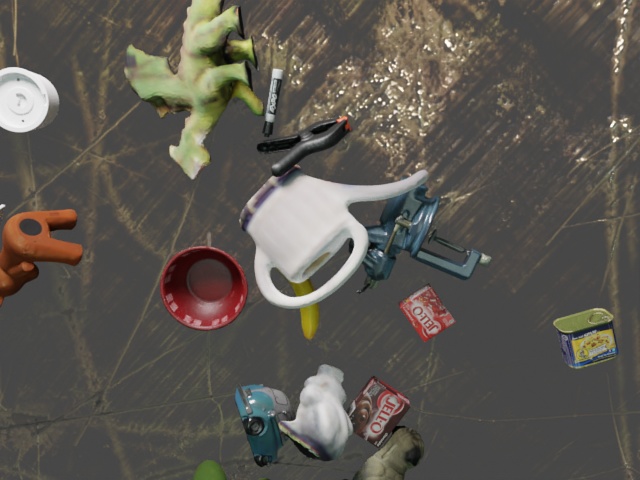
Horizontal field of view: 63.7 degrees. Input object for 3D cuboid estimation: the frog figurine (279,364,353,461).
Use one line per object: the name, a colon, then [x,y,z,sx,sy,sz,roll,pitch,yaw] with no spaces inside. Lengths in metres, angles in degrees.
frog figurine: [0.014,0.323,0.969,0.162,0.136,0.122,-51,19,-26]

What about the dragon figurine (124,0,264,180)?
dragon figurine: [-0.229,-0.309,0.880,0.242,0.407,0.123,-9,9,10]

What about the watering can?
watering can: [0.003,-0.045,0.893,0.226,0.346,0.103,45,5,14]
